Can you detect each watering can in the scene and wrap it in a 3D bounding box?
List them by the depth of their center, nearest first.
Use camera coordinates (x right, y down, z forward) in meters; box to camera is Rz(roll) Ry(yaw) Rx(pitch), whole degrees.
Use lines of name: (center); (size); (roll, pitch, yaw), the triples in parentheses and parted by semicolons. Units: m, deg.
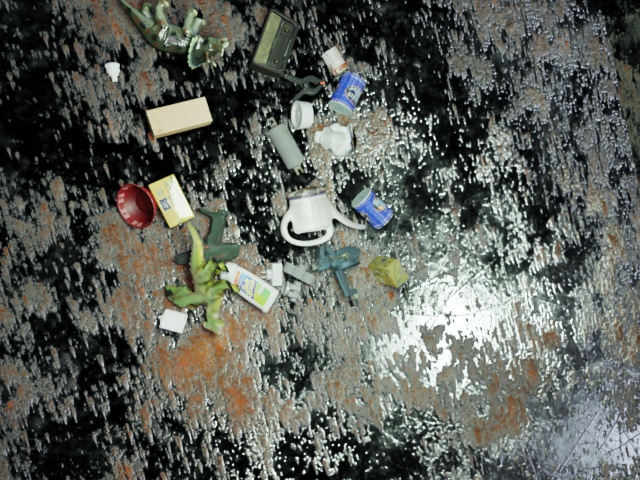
watering can: (0.006, -0.101, 2.001); (0.349, 0.104, 0.224); (-12, 94, -19)

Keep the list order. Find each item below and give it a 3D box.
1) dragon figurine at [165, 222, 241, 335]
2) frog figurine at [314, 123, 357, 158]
dragon figurine: (-0.436, 0.154, 1.814); (0.242, 0.123, 0.407); (-30, 102, 6)
frog figurine: (0.061, -0.393, 2.041); (0.159, 0.124, 0.136); (-5, 104, 15)
